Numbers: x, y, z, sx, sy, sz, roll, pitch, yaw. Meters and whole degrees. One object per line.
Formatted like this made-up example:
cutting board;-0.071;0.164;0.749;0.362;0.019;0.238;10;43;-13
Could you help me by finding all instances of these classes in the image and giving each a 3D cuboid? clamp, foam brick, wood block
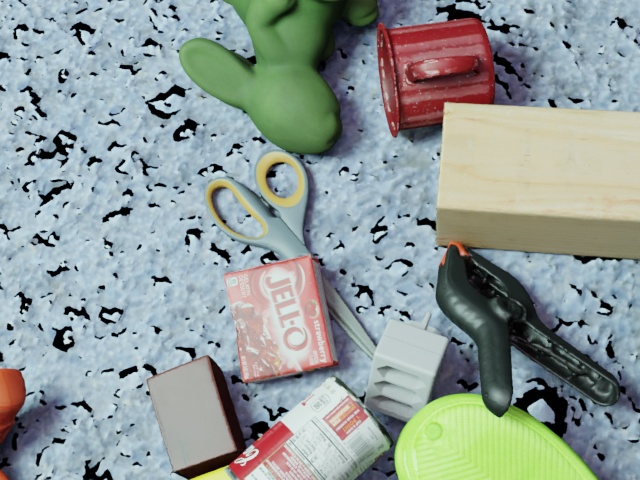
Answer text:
clamp;0.146;0.066;0.796;0.120;0.039;0.171;12;36;-29
foam brick;-0.093;0.137;0.815;0.053;0.051;0.078;-19;71;1
wood block;0.196;-0.044;0.821;0.206;0.091;0.090;4;72;8

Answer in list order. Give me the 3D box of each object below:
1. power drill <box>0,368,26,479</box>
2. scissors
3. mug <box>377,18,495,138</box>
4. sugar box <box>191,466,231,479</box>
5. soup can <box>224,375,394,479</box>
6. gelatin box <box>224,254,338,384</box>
power drill;-0.209;0.188;0.774;0.185;0.057;0.188;-47;66;22
scissors;-0.006;0.001;0.867;0.202;0.016;0.096;36;79;15
mug;0.094;-0.134;0.851;0.081;0.117;0.093;-8;91;-2
sugar box;-0.064;0.216;0.789;0.176;0.048;0.093;-22;71;0
soup can;-0.007;0.153;0.747;0.102;0.068;0.068;-40;73;-11
gelatin box;-0.030;0.062;0.833;0.073;0.030;0.089;-13;79;9
